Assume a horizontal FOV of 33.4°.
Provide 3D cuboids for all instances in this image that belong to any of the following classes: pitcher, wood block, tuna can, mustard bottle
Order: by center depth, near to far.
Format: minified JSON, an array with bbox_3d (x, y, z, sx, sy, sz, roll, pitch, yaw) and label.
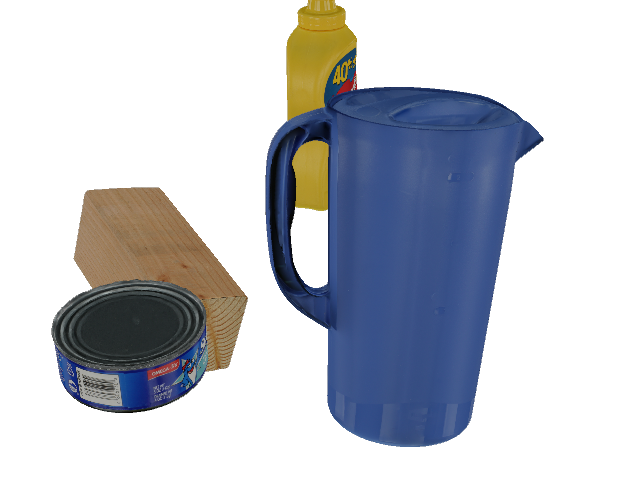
[{"bbox_3d":[-0.106,0.059,0.602,0.086,0.034,0.086,-1,31,0],"label":"tuna can"},{"bbox_3d":[0.054,0.017,0.753,0.149,0.243,0.144,16,23,33],"label":"pitcher"},{"bbox_3d":[0.002,-0.130,0.944,0.058,0.192,0.096,10,29,21],"label":"mustard bottle"},{"bbox_3d":[-0.167,0.037,1.080,0.090,0.091,0.206,-4,35,-35],"label":"wood block"}]
